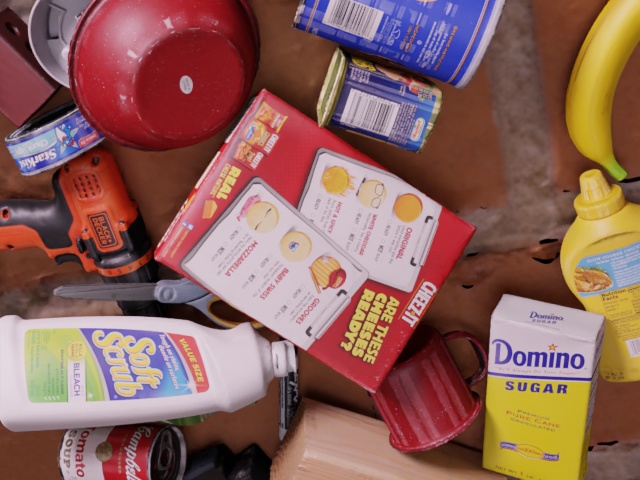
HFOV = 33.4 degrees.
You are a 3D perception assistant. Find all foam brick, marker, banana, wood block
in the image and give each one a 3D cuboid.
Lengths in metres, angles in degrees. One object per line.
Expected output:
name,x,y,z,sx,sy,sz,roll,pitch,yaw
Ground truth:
foam brick,-0.252,-0.142,0.879,0.051,0.053,0.078,-39,107,19
marker,-0.029,0.136,1.006,0.020,0.020,0.121,2,114,3
banana,0.240,-0.145,0.852,0.069,0.037,0.198,7,116,-13
wood block,0.064,0.233,0.993,0.206,0.090,0.091,19,113,-11

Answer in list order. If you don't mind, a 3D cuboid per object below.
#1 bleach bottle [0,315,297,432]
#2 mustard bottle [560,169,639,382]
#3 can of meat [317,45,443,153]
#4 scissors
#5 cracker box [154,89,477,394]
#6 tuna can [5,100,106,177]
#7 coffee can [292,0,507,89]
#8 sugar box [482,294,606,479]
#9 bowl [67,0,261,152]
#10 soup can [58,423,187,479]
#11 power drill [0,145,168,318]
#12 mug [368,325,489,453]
bleach bottle,-0.147,0.106,0.924,0.251,0.068,0.102,-6,71,-2
mustard bottle,0.259,0.027,0.914,0.096,0.058,0.191,-18,112,17
can of meat,0.046,-0.110,0.844,0.084,0.102,0.057,17,105,-6
scissors,-0.121,0.029,0.931,0.201,0.016,0.096,17,104,-27
cracker box,-0.006,0.001,0.889,0.213,0.072,0.164,32,88,-10
tuna can,-0.215,-0.087,0.883,0.086,0.086,0.033,-21,109,13
coffee can,0.061,-0.186,0.809,0.140,0.102,0.103,19,114,-4
sugar box,0.197,0.139,0.950,0.093,0.048,0.176,11,126,23
bowl,-0.111,-0.131,0.832,0.161,0.055,0.162,-14,126,-21
soup can,-0.187,0.206,1.009,0.102,0.068,0.068,0,115,23
power drill,-0.241,0.016,0.949,0.188,0.057,0.184,-12,115,8
mug,0.097,0.124,0.958,0.117,0.093,0.081,-29,105,-4
